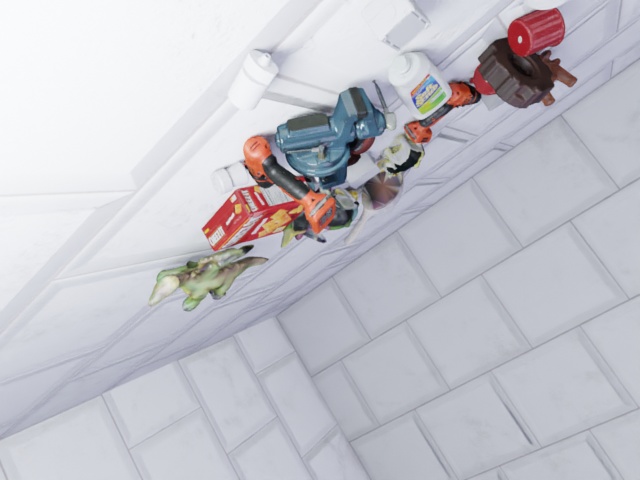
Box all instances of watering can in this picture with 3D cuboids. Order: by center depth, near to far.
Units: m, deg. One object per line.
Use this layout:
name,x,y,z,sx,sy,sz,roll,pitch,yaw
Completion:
watering can,0.181,-0.119,1.673,0.347,0.104,0.224,-52,168,4

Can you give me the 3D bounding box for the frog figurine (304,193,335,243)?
frog figurine,0.005,-0.077,1.528,0.136,0.123,0.160,23,88,-66

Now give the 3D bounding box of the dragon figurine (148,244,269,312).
dragon figurine,-0.237,0.072,1.243,0.415,0.122,0.239,-23,177,-41
